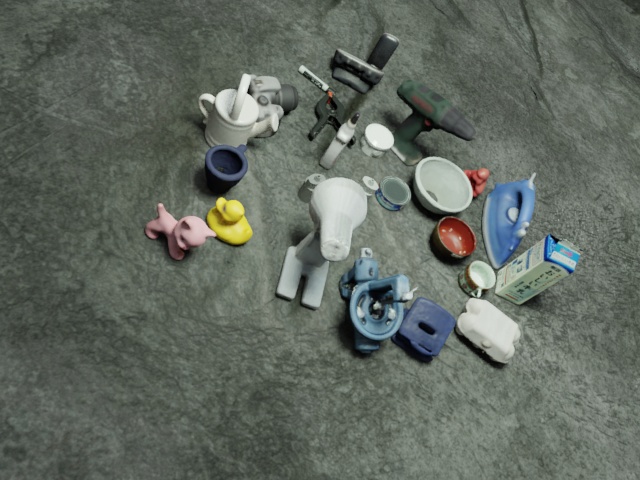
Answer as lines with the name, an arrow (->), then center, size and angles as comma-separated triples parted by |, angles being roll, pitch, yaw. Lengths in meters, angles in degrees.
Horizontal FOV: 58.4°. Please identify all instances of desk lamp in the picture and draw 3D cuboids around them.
desk lamp -> 0.011, 0.004, 1.172 | 0.118, 0.213, 0.203 | 21, 55, -12

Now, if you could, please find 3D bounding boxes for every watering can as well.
watering can -> -0.179, -0.284, 1.267 | 0.173, 0.193, 0.101 | 1, 61, -24

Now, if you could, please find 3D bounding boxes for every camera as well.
camera -> -0.115, -0.336, 1.386 | 0.137, 0.100, 0.143 | -10, 66, -29

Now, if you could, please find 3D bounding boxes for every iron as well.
iron -> 0.506, -0.055, 1.484 | 0.119, 0.141, 0.258 | 25, 54, -10

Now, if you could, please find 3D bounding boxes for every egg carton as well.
egg carton -> 0.386, 0.209, 1.316 | 0.150, 0.069, 0.107 | 37, 53, -1

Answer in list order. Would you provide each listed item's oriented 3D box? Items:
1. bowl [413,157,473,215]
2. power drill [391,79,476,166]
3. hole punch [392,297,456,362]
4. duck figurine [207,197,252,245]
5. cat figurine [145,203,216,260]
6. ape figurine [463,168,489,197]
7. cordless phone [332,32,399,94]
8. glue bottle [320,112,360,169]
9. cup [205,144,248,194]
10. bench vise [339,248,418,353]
bowl -> 0.302, -0.127, 1.473 | 0.168, 0.074, 0.167 | 12, 57, -19
power drill -> 0.268, -0.290, 1.470 | 0.076, 0.208, 0.229 | -36, 80, -36
hole punch -> 0.226, 0.194, 1.237 | 0.109, 0.091, 0.101 | 32, 53, -4
duck figurine -> -0.181, -0.045, 1.192 | 0.104, 0.086, 0.078 | 40, 53, 2
cat figurine -> -0.271, -0.023, 1.117 | 0.128, 0.117, 0.067 | 39, 53, 1
ape figurine -> 0.417, -0.161, 1.536 | 0.076, 0.092, 0.077 | -8, 65, -28
cordless phone -> 0.123, -0.503, 1.544 | 0.148, 0.185, 0.094 | 22, 55, -11
glue bottle -> 0.054, -0.244, 1.365 | 0.037, 0.173, 0.078 | 33, 53, -3
cup -> -0.204, -0.152, 1.239 | 0.092, 0.095, 0.118 | 36, 53, -1
bench vise -> 0.107, 0.102, 1.155 | 0.122, 0.219, 0.207 | -12, 67, -30
